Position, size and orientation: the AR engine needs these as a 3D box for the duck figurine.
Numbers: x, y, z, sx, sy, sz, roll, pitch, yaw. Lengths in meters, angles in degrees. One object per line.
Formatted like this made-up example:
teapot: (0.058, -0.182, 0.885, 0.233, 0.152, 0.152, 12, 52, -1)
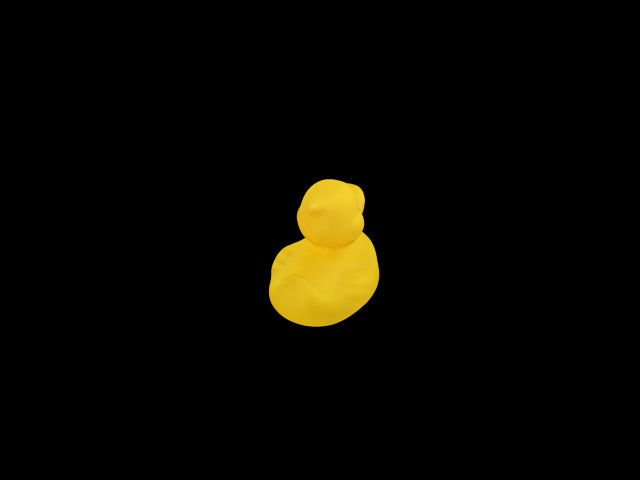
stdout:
duck figurine: (0.004, 0.001, 0.400, 0.077, 0.086, 0.105, 17, 41, 21)
